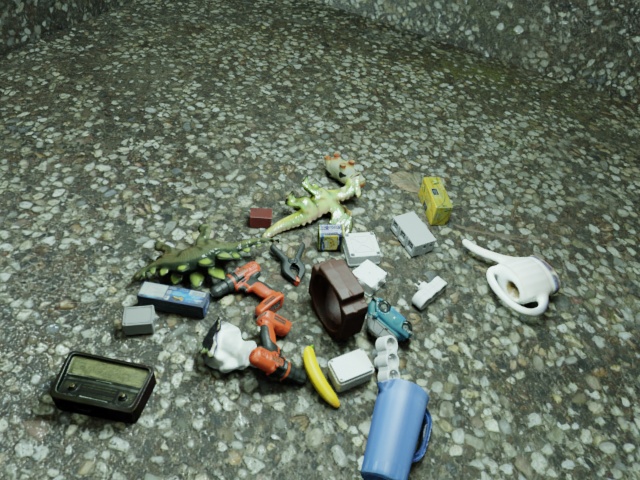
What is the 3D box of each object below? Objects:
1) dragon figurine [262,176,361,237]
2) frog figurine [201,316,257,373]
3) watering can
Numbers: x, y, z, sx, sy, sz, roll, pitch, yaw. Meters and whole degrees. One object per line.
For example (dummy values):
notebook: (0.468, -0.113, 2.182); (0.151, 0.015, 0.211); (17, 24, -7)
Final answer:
dragon figurine: (0.006, -0.092, 1.830); (0.244, 0.119, 0.417); (32, 65, 14)
frog figurine: (-0.242, 0.303, 1.425); (0.158, 0.121, 0.141); (31, 28, -28)
watering can: (0.644, 0.102, 1.712); (0.225, 0.101, 0.355); (-12, 49, -20)
